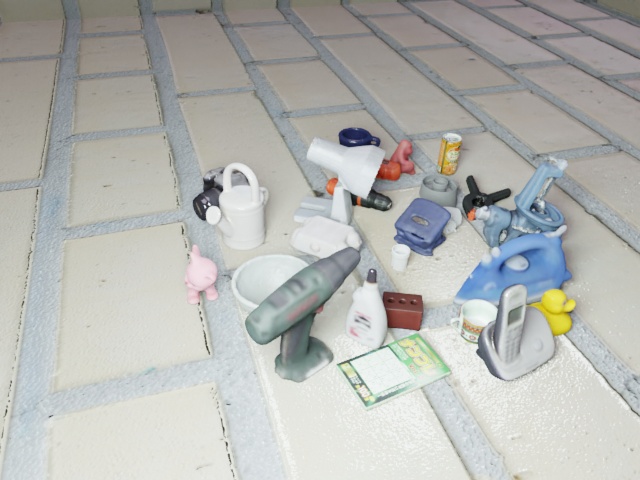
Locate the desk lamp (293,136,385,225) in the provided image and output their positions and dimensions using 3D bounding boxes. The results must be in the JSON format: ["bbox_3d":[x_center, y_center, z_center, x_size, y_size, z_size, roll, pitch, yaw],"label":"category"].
[{"bbox_3d":[0.044,-0.133,1.335,0.203,0.214,0.118,10,37,11],"label":"desk lamp"}]

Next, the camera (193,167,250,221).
[{"bbox_3d":[-0.247,-0.114,1.389,0.137,0.101,0.142,-29,47,-35],"label":"camera"}]

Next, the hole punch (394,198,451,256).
[{"bbox_3d":[0.234,-0.032,1.312,0.108,0.091,0.101,29,44,31],"label":"hole punch"}]

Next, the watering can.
[{"bbox_3d":[-0.175,-0.077,1.265,0.100,0.194,0.173,10,37,10],"label":"watering can"}]

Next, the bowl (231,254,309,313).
[{"bbox_3d":[-0.088,0.105,1.126,0.167,0.075,0.167,2,37,-1],"label":"bowl"}]

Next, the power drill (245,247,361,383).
[{"bbox_3d":[-0.023,0.134,0.978,0.230,0.208,0.075,-28,46,-34],"label":"power drill"}]

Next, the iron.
[{"bbox_3d":[0.393,0.050,1.168,0.259,0.141,0.118,-13,39,-19],"label":"iron"}]

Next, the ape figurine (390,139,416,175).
[{"bbox_3d":[0.232,-0.233,1.581,0.076,0.092,0.078,8,37,8],"label":"ape figurine"}]

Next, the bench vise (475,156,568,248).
[{"bbox_3d":[0.462,-0.075,1.274,0.208,0.220,0.121,-13,39,-19],"label":"bench vise"}]

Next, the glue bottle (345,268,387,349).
[{"bbox_3d":[0.087,0.119,1.034,0.078,0.173,0.037,20,40,22],"label":"glue bottle"}]

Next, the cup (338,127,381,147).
[{"bbox_3d":[0.108,-0.254,1.601,0.117,0.095,0.092,8,37,8],"label":"cup"}]

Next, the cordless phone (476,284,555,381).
[{"bbox_3d":[0.354,0.145,1.002,0.148,0.185,0.093,-20,42,-27],"label":"cordless phone"}]

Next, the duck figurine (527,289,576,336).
[{"bbox_3d":[0.441,0.132,1.107,0.104,0.086,0.077,5,37,4],"label":"duck figurine"}]

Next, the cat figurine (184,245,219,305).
[{"bbox_3d":[-0.238,0.062,1.140,0.067,0.118,0.127,-9,38,-14],"label":"cat figurine"}]

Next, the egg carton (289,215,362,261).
[{"bbox_3d":[0.012,0.005,1.270,0.150,0.069,0.107,20,40,22],"label":"egg carton"}]
